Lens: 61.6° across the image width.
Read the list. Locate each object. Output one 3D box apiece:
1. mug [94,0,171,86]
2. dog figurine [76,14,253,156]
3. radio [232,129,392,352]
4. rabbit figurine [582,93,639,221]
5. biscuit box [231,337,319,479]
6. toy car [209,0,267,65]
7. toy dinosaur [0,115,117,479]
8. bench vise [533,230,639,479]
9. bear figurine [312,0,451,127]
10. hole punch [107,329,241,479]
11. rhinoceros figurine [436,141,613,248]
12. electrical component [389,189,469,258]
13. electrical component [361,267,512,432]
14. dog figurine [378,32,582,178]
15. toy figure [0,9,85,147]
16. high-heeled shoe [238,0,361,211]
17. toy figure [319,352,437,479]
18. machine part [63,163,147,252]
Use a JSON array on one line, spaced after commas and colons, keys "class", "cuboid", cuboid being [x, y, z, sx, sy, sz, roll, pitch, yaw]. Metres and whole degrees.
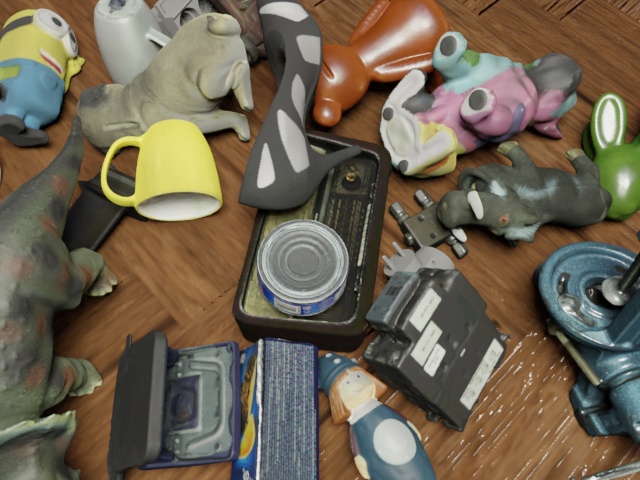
[{"class": "mug", "cuboid": [-0.221, -0.238, 0.651, 0.110, 0.107, 0.081, 25, 68, 11]}, {"class": "dog figurine", "cuboid": [-0.179, -0.171, 0.592, 0.191, 0.172, 0.121, -12, 55, -16]}, {"class": "radio", "cuboid": [-0.001, -0.002, 0.568, 0.131, 0.073, 0.229, 10, 65, 2]}, {"class": "rabbit figurine", "cuboid": [0.375, -0.101, 0.612, 0.170, 0.121, 0.159, -35, 67, -1]}, {"class": "biscuit box", "cuboid": [-0.041, 0.194, 0.475, 0.063, 0.059, 0.202, 13, 62, -26]}, {"class": "toy car", "cuboid": [-0.117, -0.315, 0.665, 0.202, 0.053, 0.089, 49, 64, -28]}, {"class": "toy dinosaur", "cuboid": [-0.251, 0.062, 0.444, 0.131, 0.192, 0.404, -2, 83, -11]}, {"class": "bench vise", "cuboid": [0.269, 0.072, 0.467, 0.129, 0.240, 0.224, -3, 49, 0]}, {"class": "bear figurine", "cuboid": [0.064, -0.208, 0.661, 0.196, 0.131, 0.120, -37, 69, 2]}, {"class": "hole punch", "cuboid": [-0.132, 0.148, 0.485, 0.092, 0.116, 0.142, 12, 61, -37]}, {"class": "rhinoceros figurine", "cuboid": [0.219, -0.043, 0.588, 0.190, 0.073, 0.112, -3, 64, -12]}, {"class": "electrical component", "cuboid": [0.124, -0.013, 0.607, 0.063, 0.021, 0.094, -28, 70, -14]}, {"class": "electrical component", "cuboid": [0.106, 0.092, 0.506, 0.134, 0.058, 0.115, 48, 65, -21]}, {"class": "dog figurine", "cuboid": [0.199, -0.148, 0.635, 0.219, 0.191, 0.108, -2, 60, -41]}, {"class": "toy figure", "cuboid": [-0.350, -0.199, 0.643, 0.089, 0.082, 0.180, 3, 67, -3]}, {"class": "high-heeled shoe", "cuboid": [-0.057, -0.147, 0.543, 0.145, 0.086, 0.249, -22, 77, -23]}, {"class": "toy figure", "cuboid": [0.048, 0.168, 0.504, 0.064, 0.058, 0.154, -9, 57, -49]}, {"class": "machine part", "cuboid": [-0.246, -0.020, 0.588, 0.084, 0.039, 0.139, 29, 66, 5]}]
